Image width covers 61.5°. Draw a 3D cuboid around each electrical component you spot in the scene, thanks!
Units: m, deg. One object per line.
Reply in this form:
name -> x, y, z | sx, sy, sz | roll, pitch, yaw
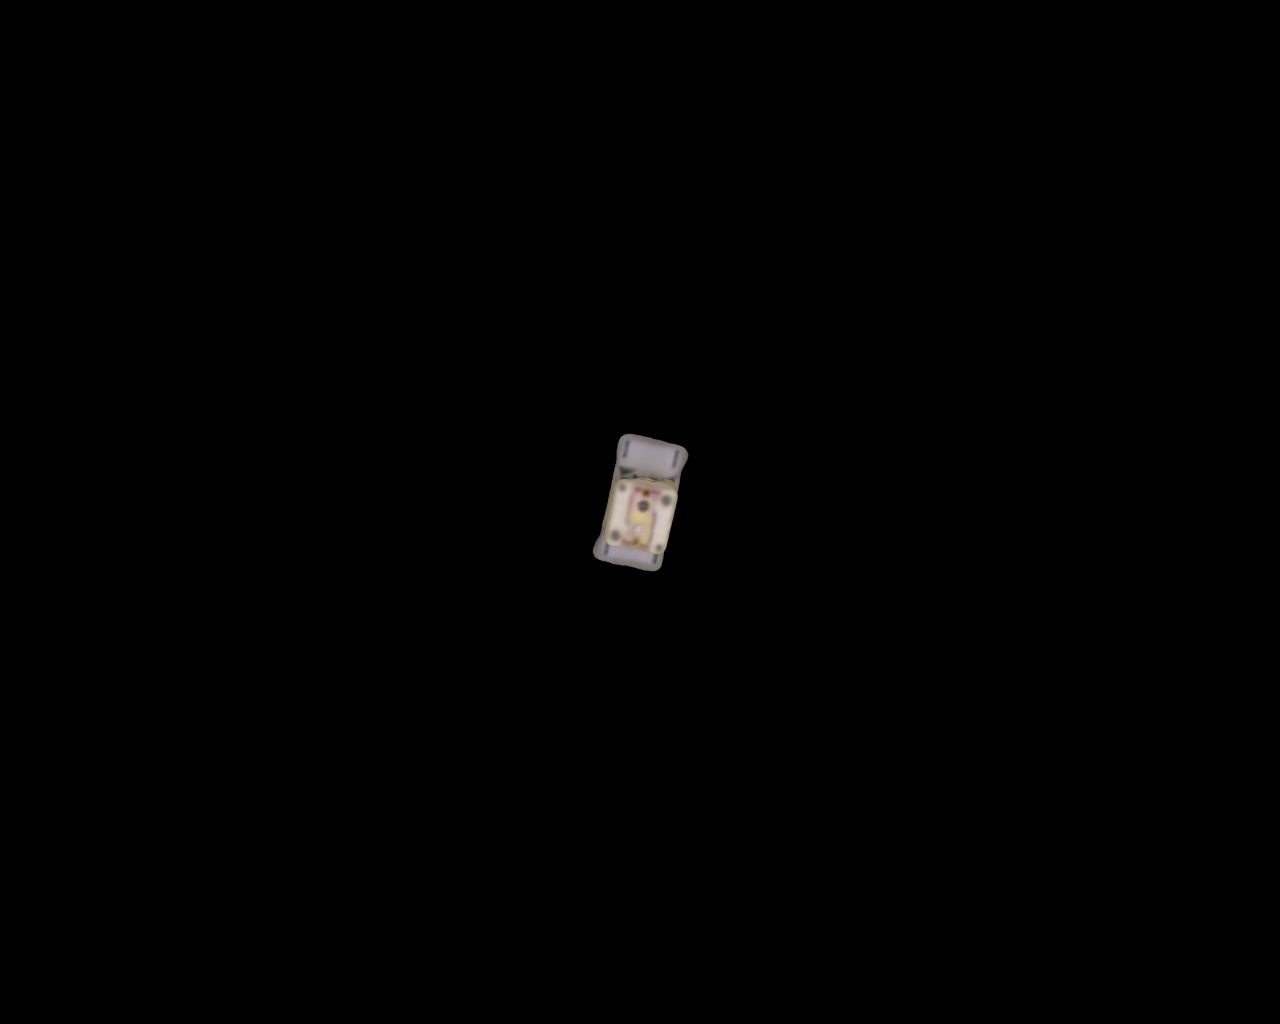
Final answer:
electrical component -> 0.001, -0.003, 0.650 | 0.042, 0.081, 0.064 | 11, 12, -2
